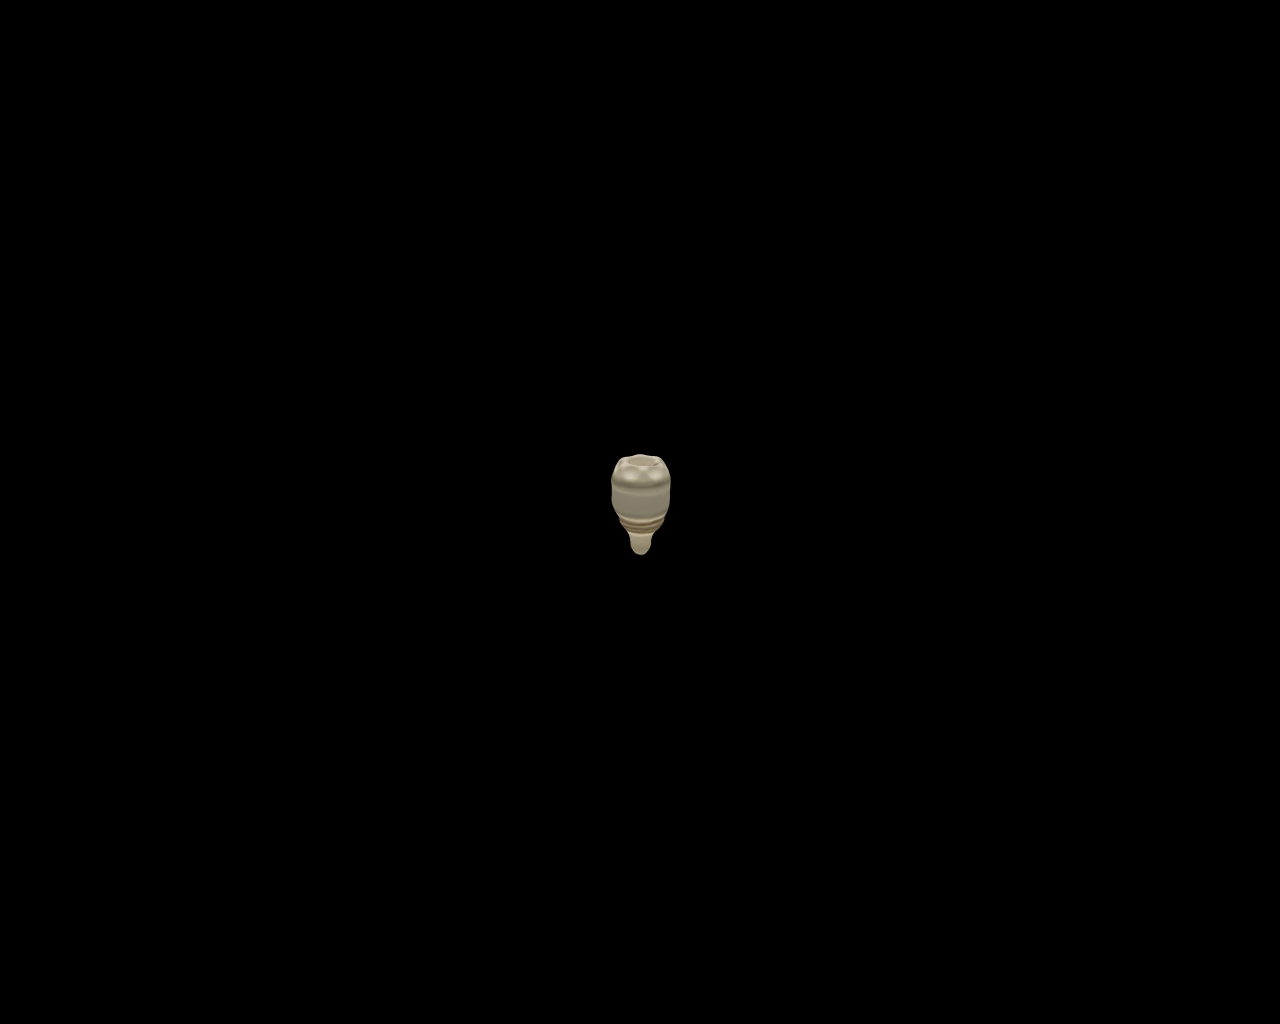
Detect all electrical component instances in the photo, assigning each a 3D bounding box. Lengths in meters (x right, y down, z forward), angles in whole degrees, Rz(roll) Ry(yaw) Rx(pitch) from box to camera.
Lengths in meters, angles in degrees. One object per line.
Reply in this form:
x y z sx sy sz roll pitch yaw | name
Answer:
0.001 -0.003 0.650 0.035 0.061 0.035 0 20 0 | electrical component
